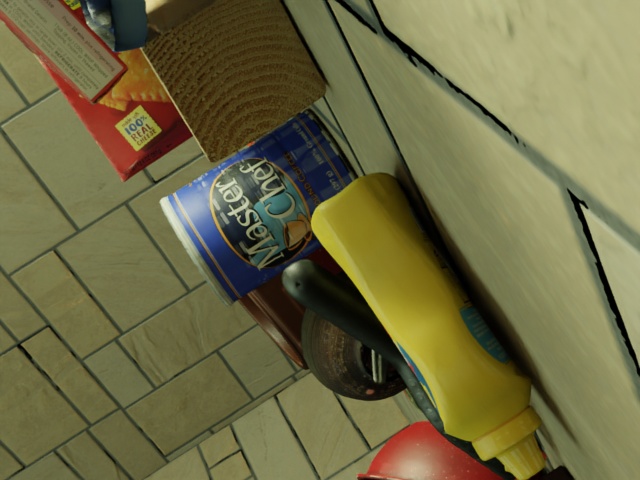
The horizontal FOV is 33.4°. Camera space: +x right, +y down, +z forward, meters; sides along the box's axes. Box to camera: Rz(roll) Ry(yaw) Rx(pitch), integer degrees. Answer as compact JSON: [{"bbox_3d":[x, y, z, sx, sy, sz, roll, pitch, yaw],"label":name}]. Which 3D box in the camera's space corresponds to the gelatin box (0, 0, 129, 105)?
[{"bbox_3d":[-0.143,-0.112,0.551,0.089,0.030,0.073,45,176,-19],"label":"gelatin box"}]

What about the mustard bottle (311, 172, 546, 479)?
[{"bbox_3d":[0.070,0.053,0.621,0.192,0.058,0.096,56,-174,10],"label":"mustard bottle"}]

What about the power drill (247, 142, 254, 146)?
[{"bbox_3d":[-0.068,-0.117,1.046,0.187,0.057,0.184,61,-179,-35],"label":"power drill"}]

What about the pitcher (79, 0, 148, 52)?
[{"bbox_3d":[-0.121,-0.189,0.571,0.149,0.145,0.243,33,-174,-26],"label":"pitcher"}]

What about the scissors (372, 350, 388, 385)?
[{"bbox_3d":[0.055,0.056,0.777,0.096,0.016,0.202,47,-158,-33],"label":"scissors"}]

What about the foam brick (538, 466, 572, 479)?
[{"bbox_3d":[0.144,0.196,0.714,0.053,0.078,0.051,56,179,22],"label":"foam brick"}]

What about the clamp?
[{"bbox_3d":[0.072,0.068,0.712,0.210,0.036,0.164,46,-155,-3],"label":"clamp"}]

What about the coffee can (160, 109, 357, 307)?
[{"bbox_3d":[-0.043,-0.026,0.861,0.103,0.140,0.103,57,177,4],"label":"coffee can"}]

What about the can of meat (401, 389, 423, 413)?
[{"bbox_3d":[0.082,0.101,0.969,0.102,0.057,0.084,58,175,-14],"label":"can of meat"}]

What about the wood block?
[{"bbox_3d":[-0.079,-0.142,0.746,0.090,0.090,0.206,59,177,-28],"label":"wood block"}]

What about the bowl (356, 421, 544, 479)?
[{"bbox_3d":[0.112,0.181,0.837,0.162,0.055,0.162,14,164,4],"label":"bowl"}]

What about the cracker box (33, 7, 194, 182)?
[{"bbox_3d":[-0.158,-0.183,0.898,0.213,0.164,0.072,58,176,-18],"label":"cracker box"}]

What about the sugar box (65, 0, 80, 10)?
[{"bbox_3d":[-0.210,-0.258,0.798,0.048,0.093,0.176,10,-113,-59],"label":"sugar box"}]

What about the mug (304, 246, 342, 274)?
[{"bbox_3d":[-0.006,0.001,0.971,0.081,0.093,0.117,-145,50,-71],"label":"mug"}]
